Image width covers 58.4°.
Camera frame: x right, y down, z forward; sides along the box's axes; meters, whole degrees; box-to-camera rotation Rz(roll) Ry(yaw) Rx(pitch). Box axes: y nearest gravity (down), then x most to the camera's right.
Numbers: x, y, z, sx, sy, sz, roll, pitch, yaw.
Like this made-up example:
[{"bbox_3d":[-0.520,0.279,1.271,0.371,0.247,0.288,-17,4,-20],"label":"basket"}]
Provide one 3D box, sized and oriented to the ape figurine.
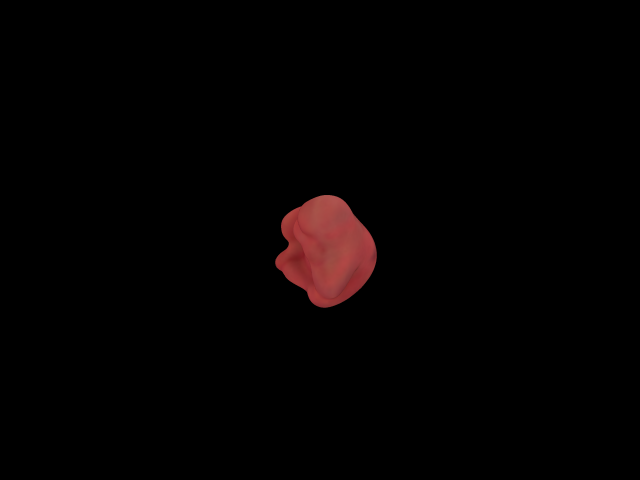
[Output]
[{"bbox_3d":[0.004,0.001,0.400,0.076,0.092,0.077,-3,55,-2],"label":"ape figurine"}]
